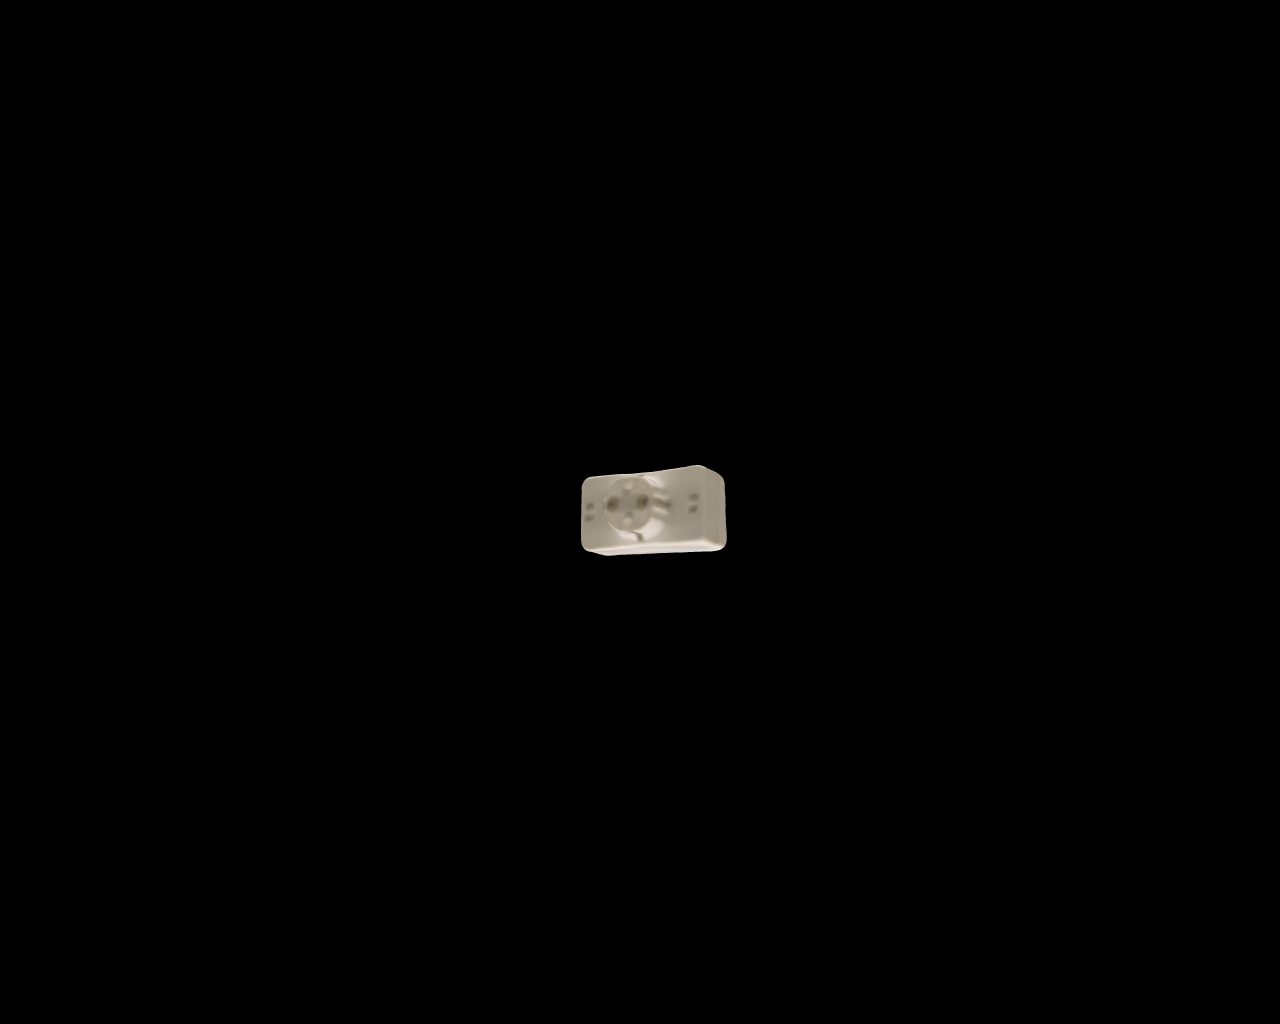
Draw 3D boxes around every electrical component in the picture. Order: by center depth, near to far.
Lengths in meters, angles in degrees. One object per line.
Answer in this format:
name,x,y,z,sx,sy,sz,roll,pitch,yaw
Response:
electrical component,0.001,-0.003,0.650,0.083,0.047,0.075,-5,-11,24
